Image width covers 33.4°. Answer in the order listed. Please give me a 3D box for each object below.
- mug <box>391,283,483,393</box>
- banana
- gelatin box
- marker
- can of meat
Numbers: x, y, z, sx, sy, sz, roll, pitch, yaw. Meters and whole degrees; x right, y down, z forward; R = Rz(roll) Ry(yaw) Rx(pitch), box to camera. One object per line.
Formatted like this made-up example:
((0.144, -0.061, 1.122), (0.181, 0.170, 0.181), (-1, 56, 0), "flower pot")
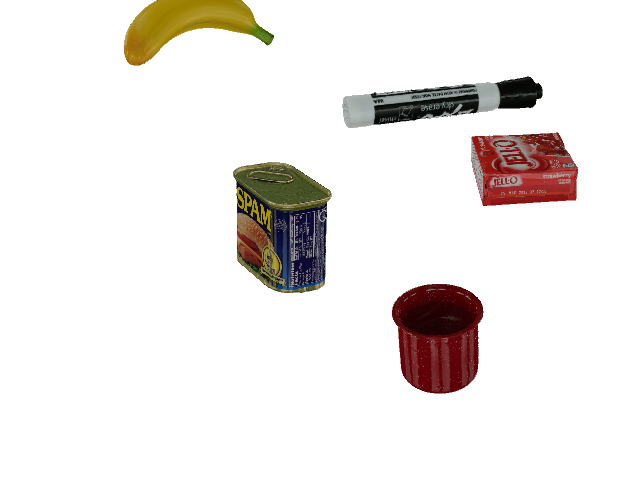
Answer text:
((0.128, 0.098, 1.118), (0.093, 0.081, 0.117), (11, 37, 25), "mug")
((-0.124, -0.208, 1.018), (0.070, 0.037, 0.197), (45, 38, 19), "banana")
((0.161, -0.059, 0.854), (0.073, 0.030, 0.089), (-2, 25, 3), "gelatin box")
((0.074, -0.083, 0.636), (0.121, 0.020, 0.020), (-8, 1, -9), "marker")
((-0.035, -0.011, 0.917), (0.057, 0.084, 0.102), (-11, 26, -26), "can of meat")
